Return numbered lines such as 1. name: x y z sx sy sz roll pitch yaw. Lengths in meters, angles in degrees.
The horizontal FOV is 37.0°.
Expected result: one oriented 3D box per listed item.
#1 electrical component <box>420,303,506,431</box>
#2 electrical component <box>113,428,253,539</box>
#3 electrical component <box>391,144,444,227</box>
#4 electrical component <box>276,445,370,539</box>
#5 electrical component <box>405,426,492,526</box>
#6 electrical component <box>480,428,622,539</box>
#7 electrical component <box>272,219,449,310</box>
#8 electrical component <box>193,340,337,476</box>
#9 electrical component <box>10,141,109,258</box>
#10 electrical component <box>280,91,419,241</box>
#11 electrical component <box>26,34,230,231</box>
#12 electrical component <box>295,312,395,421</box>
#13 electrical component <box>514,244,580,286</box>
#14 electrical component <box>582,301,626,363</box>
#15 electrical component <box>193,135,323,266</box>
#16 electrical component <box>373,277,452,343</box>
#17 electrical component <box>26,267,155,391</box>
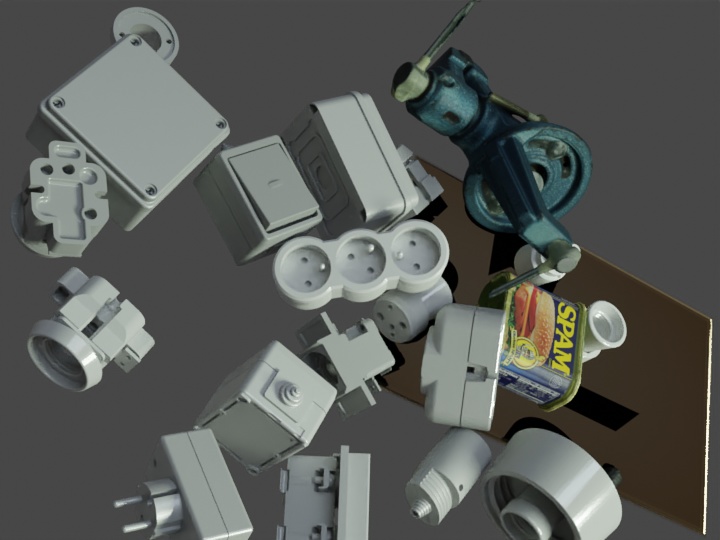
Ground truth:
1. electrical component: 0.083 0.077 0.871 0.059 0.054 0.095 8 96 9
2. electrical component: -0.125 0.156 0.713 0.076 0.047 0.083 -5 51 -34
3. electrical component: 0.035 -0.076 0.945 0.066 0.048 0.055 -42 101 -39
4. electrical component: -0.026 0.194 0.759 0.063 0.078 0.121 2 63 -1
5. electrical component: 0.065 0.165 0.849 0.043 0.043 0.081 49 52 -3
6. electrical component: 0.145 0.187 0.853 0.060 0.108 0.108 -38 91 -32
7. electrical component: 0.000 0.000 0.867 0.138 0.073 0.052 -9 78 -3
8. electrical component: -0.063 0.094 0.767 0.062 0.096 0.061 41 50 -10
9. electrical component: -0.213 -0.043 0.760 0.058 0.057 0.078 4 66 -31
10. electrical component: -0.010 -0.083 0.898 0.057 0.078 0.113 -19 79 -34
11. electrical component: -0.174 -0.105 0.816 0.109 0.056 0.108 44 52 -8
12. electrical component: -0.011 0.072 0.847 0.064 0.042 0.081 -25 83 -42
13. electrical component: 0.174 -0.010 0.986 0.040 0.078 0.040 5 78 -23
14. electrical component: 0.209 0.058 0.986 0.045 0.055 0.045 14 61 -27
15. electrical component: -0.082 -0.063 0.852 0.062 0.061 0.096 -24 82 -38
16. electrical component: 0.044 0.030 0.899 0.055 0.045 0.045 -34 88 -38
17. electrical component: -0.189 0.045 0.735 0.078 0.058 0.057 44 49 -8
